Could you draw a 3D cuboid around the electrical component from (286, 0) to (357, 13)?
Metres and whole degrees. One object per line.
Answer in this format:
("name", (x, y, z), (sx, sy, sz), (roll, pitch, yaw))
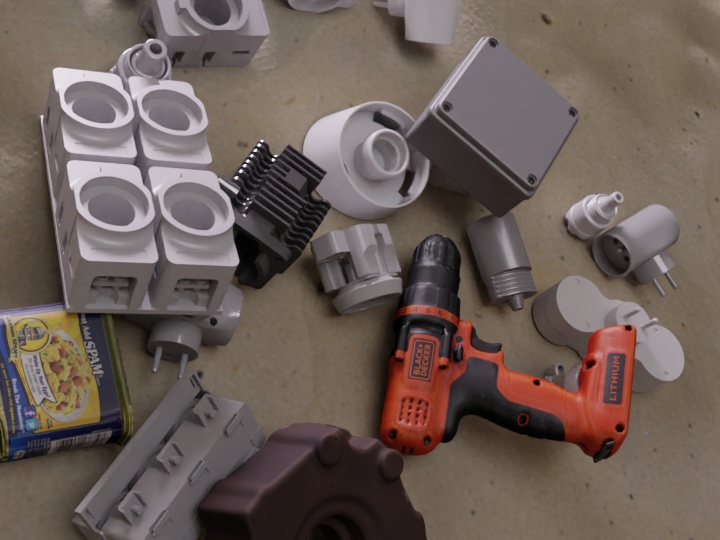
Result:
("electrical component", (-0.041, -0.266, 0.948), (0.089, 0.050, 0.055), (1, 68, -27))

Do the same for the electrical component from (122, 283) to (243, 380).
("electrical component", (-0.130, 0.040, 0.768), (0.077, 0.044, 0.079), (18, 61, -19))

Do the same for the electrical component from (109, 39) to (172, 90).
("electrical component", (-0.165, -0.153, 0.826), (0.048, 0.062, 0.048), (11, 64, -23))

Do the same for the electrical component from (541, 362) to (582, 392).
("electrical component", (0.181, 0.105, 0.893), (0.048, 0.055, 0.066), (0, 68, -27))

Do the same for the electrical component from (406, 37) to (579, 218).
("electrical component", (0.112, -0.119, 0.894), (0.109, 0.056, 0.108), (39, 56, -7))

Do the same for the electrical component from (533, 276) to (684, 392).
("electrical component", (0.226, 0.051, 0.930), (0.138, 0.074, 0.052), (31, 57, -12))

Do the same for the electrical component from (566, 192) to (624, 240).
("electrical component", (0.217, -0.053, 0.979), (0.035, 0.061, 0.035), (11, 64, -23))

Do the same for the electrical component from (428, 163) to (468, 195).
("electrical component", (0.091, -0.109, 0.946), (0.080, 0.051, 0.080), (11, 64, -23))

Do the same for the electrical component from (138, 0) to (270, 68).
("electrical component", (-0.125, -0.201, 0.872), (0.089, 0.056, 0.050), (-7, 72, -30))

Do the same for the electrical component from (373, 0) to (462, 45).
("electrical component", (0.050, -0.249, 0.983), (0.079, 0.077, 0.044), (11, 14, 18))

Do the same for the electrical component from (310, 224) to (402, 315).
("electrical component", (0.000, 0.000, 0.843), (0.078, 0.058, 0.057), (-4, 72, -55))

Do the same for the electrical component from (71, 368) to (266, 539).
("electrical component", (-0.121, 0.138, 0.709), (0.121, 0.063, 0.078), (-54, 138, -34))

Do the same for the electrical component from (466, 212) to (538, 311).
("electrical component", (0.123, -0.004, 0.920), (0.043, 0.043, 0.081), (-6, 71, -30))

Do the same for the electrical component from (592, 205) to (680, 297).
("electrical component", (0.266, -0.012, 0.997), (0.077, 0.044, 0.079), (-27, 82, -34))

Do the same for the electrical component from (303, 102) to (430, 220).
("electrical component", (0.007, -0.092, 0.902), (0.099, 0.064, 0.099), (6, 78, -31))

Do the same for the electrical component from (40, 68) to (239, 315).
("electrical component", (-0.157, -0.060, 0.754), (0.105, 0.060, 0.186), (2, 48, -27))
